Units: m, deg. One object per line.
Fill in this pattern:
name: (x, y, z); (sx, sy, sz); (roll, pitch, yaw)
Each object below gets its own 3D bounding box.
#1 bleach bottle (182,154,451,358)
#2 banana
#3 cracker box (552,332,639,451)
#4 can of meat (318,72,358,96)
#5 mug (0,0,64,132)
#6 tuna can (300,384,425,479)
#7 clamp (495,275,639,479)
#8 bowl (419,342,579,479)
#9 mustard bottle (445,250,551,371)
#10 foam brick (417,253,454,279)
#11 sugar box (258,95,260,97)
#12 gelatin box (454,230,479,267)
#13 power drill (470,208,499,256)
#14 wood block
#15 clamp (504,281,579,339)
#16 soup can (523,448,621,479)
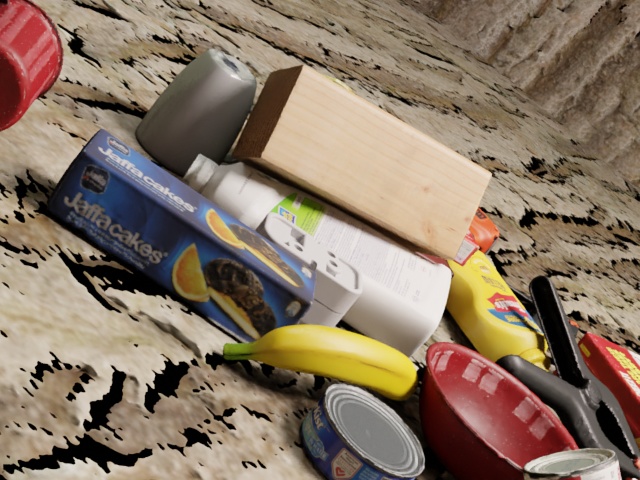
bleach bottle: (-0.006, 0.001, 0.942); (0.250, 0.068, 0.102); (33, 34, -7)
banana: (0.022, 0.091, 0.795); (0.070, 0.037, 0.197); (-3, -18, 45)
cracker box: (0.371, 0.202, 1.143); (0.213, 0.072, 0.164); (23, 23, -33)
can of meat: (-0.009, -0.146, 1.241); (0.057, 0.084, 0.101); (49, 22, 27)
mug: (-0.243, -0.140, 0.787); (0.093, 0.117, 0.081); (12, 29, -5)
tuna can: (0.029, 0.142, 0.739); (0.086, 0.034, 0.086); (33, 20, -14)
clamp: (0.237, 0.150, 0.999); (0.210, 0.036, 0.164); (58, 34, -4)
bowl: (0.134, 0.156, 0.857); (0.162, 0.055, 0.162); (33, 20, -14)
mustard bottle: (0.180, 0.083, 1.095); (0.096, 0.058, 0.192); (20, 27, -39)
foam brick: (0.094, 0.024, 1.087); (0.051, 0.053, 0.078); (30, 20, -22)
sugar box: (0.000, -0.077, 1.052); (0.093, 0.048, 0.176); (-63, 132, -71)
gelatin box: (0.115, -0.020, 1.095); (0.089, 0.030, 0.073); (30, 20, -21)
power drill: (0.117, -0.035, 1.257); (0.187, 0.057, 0.184); (4, 42, -53)
wood block: (0.038, -0.068, 0.965); (0.205, 0.090, 0.091); (27, -5, -21)
clamp: (0.248, 0.092, 1.221); (0.171, 0.039, 0.120); (24, 25, -34)
soup can: (0.185, 0.205, 0.748); (0.068, 0.069, 0.102); (-9, 87, -64)
